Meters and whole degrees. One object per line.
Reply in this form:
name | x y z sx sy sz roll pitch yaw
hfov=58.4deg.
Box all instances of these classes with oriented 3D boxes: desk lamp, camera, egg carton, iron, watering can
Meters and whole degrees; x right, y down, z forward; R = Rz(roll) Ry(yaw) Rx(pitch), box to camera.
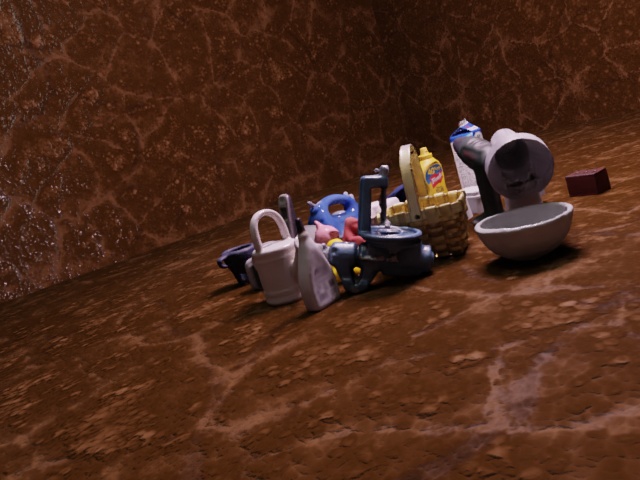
desk lamp | 0.388 -0.112 1.126 0.117 0.214 0.203 -14 10 12
camera | -0.097 0.046 1.391 0.143 0.101 0.137 -14 10 17
egg carton | 0.187 -0.079 1.725 0.107 0.069 0.150 -12 10 25
iron | 0.057 -0.077 1.712 0.118 0.141 0.259 -8 13 43
watering can | -0.083 0.028 1.187 0.172 0.194 0.101 -12 11 24

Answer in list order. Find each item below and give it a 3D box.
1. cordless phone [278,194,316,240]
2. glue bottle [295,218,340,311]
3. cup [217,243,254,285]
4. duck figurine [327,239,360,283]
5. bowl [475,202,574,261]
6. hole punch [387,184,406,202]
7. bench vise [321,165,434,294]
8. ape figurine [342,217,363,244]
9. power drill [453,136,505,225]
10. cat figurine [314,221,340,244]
cordless phone | -0.060 -0.036 1.542 0.094 0.185 0.147 -24 12 -37
glue bottle | -0.016 0.041 1.062 0.037 0.173 0.078 -7 14 44
cup | -0.205 0.069 1.462 0.091 0.095 0.118 -8 13 43
duck figurine | 0.042 0.041 1.231 0.077 0.086 0.104 -17 10 -5
bowl | 0.360 -0.008 0.999 0.167 0.075 0.167 -16 9 3
hole punch | 0.244 -0.128 1.843 0.100 0.091 0.109 -8 13 41
bench vise | 0.092 -0.018 1.074 0.207 0.220 0.121 -18 10 -8
ape figurine | 0.087 -0.013 1.445 0.076 0.092 0.078 -12 11 27
power drill | 0.375 -0.140 1.329 0.075 0.208 0.229 -17 10 -4
cat figurine | 0.013 0.005 1.389 0.067 0.118 0.127 -19 10 -12
